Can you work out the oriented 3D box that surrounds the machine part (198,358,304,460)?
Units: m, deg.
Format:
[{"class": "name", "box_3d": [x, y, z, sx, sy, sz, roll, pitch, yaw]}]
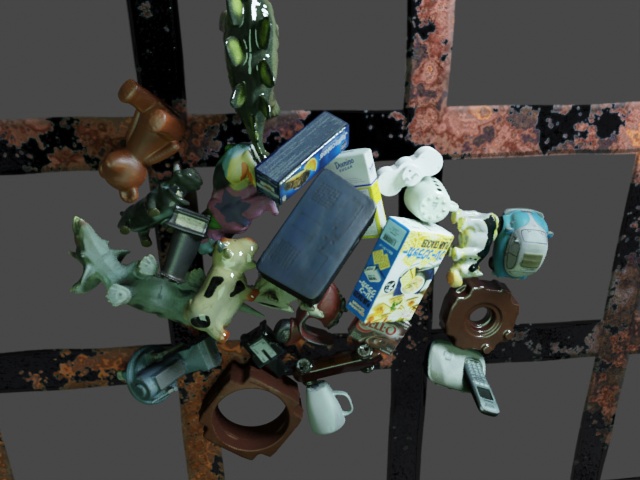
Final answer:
[{"class": "machine part", "box_3d": [-0.156, 0.384, 1.225, 0.201, 0.087, 0.201, 33, 105, -14]}]

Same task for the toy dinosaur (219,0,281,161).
[{"class": "toy dinosaur", "box_3d": [-0.114, -0.333, 0.889, 0.105, 0.199, 0.470, -9, 113, -5]}]

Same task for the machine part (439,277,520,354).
[{"class": "machine part", "box_3d": [0.356, 0.168, 1.202, 0.179, 0.056, 0.179, -1, 110, -4]}]

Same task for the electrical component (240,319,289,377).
[{"class": "electrical component", "box_3d": [-0.115, 0.244, 1.194, 0.075, 0.048, 0.119, -37, 110, 10]}]

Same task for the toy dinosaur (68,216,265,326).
[{"class": "toy dinosaur", "box_3d": [-0.323, 0.101, 1.078, 0.404, 0.192, 0.131, 30, 74, -30]}]

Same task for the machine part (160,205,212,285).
[{"class": "machine part", "box_3d": [-0.251, 0.011, 0.979, 0.084, 0.039, 0.138, 16, 89, -18]}]

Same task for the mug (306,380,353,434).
[{"class": "mug", "box_3d": [0.016, 0.379, 1.241, 0.110, 0.081, 0.107, -17, 105, 10]}]

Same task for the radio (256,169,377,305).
[{"class": "radio", "box_3d": [-0.002, -0.003, 0.987, 0.131, 0.073, 0.229, 32, 79, 9]}]

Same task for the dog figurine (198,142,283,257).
[{"class": "dog figurine", "box_3d": [-0.192, -0.068, 1.036, 0.219, 0.108, 0.191, -24, 112, 7]}]

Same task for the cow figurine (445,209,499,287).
[{"class": "cow figurine", "box_3d": [0.319, 0.021, 1.135, 0.098, 0.068, 0.167, 2, 111, -8]}]

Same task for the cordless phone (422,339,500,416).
[{"class": "cordless phone", "box_3d": [0.310, 0.312, 1.185, 0.146, 0.184, 0.088, 19, 113, -12]}]

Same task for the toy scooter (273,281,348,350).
[{"class": "toy scooter", "box_3d": [-0.002, 0.173, 1.162, 0.135, 0.075, 0.184, 33, 108, -17]}]

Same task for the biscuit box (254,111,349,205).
[{"class": "biscuit box", "box_3d": [-0.028, -0.152, 0.975, 0.063, 0.203, 0.059, 34, 150, 22]}]

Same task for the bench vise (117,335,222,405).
[{"class": "bench vise", "box_3d": [-0.333, 0.261, 1.134, 0.241, 0.224, 0.128, -17, 110, 34]}]

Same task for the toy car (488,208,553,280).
[{"class": "toy car", "box_3d": [0.421, 0.019, 1.125, 0.109, 0.103, 0.161, 8, 108, -7]}]

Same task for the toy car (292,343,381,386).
[{"class": "toy car", "box_3d": [0.037, 0.277, 1.208, 0.202, 0.053, 0.089, -15, 140, 1]}]

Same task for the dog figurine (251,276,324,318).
[{"class": "dog figurine", "box_3d": [-0.049, 0.046, 1.076, 0.172, 0.121, 0.190, 10, 74, 6]}]

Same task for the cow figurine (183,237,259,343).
[{"class": "cow figurine", "box_3d": [-0.181, 0.079, 1.002, 0.127, 0.086, 0.195, 38, 80, -27]}]

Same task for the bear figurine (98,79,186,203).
[{"class": "bear figurine", "box_3d": [-0.341, -0.170, 0.975, 0.196, 0.132, 0.120, -43, 75, 7]}]

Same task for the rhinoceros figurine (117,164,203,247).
[{"class": "rhinoceros figurine", "box_3d": [-0.303, -0.068, 1.028, 0.190, 0.112, 0.073, -32, 132, 21]}]
